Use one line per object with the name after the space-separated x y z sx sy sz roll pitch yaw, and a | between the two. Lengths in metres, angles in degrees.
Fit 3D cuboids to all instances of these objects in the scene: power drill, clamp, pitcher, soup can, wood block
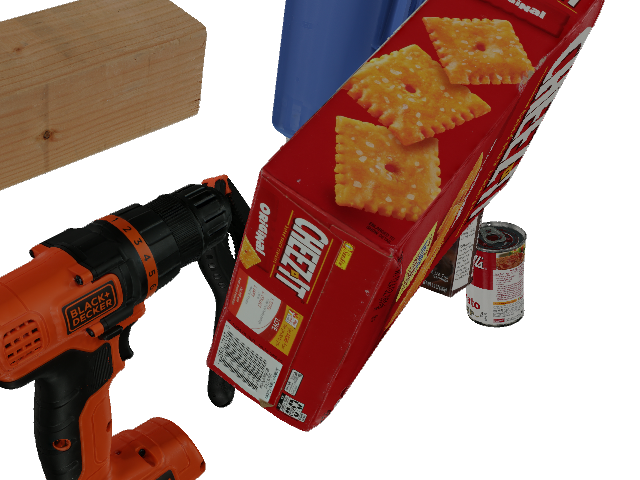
-0.117 0.073 0.627 0.057 0.188 0.184 23 41 39 | power drill
-0.070 0.041 1.027 0.036 0.210 0.164 -11 -1 31 | clamp
0.032 -0.211 1.011 0.145 0.243 0.149 11 18 0 | pitcher
0.199 0.038 1.210 0.068 0.102 0.068 -4 28 2 | soup can
-0.200 -0.126 0.854 0.090 0.091 0.205 38 46 28 | wood block

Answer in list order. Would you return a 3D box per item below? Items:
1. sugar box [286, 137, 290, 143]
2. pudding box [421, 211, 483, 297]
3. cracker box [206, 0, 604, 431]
-0.017 -0.056 1.259 0.048 0.176 0.093 -1 24 5 | sugar box
0.064 -0.020 0.793 0.114 0.090 0.039 19 26 31 | pudding box
0.043 -0.029 0.520 0.072 0.213 0.164 35 -36 11 | cracker box
